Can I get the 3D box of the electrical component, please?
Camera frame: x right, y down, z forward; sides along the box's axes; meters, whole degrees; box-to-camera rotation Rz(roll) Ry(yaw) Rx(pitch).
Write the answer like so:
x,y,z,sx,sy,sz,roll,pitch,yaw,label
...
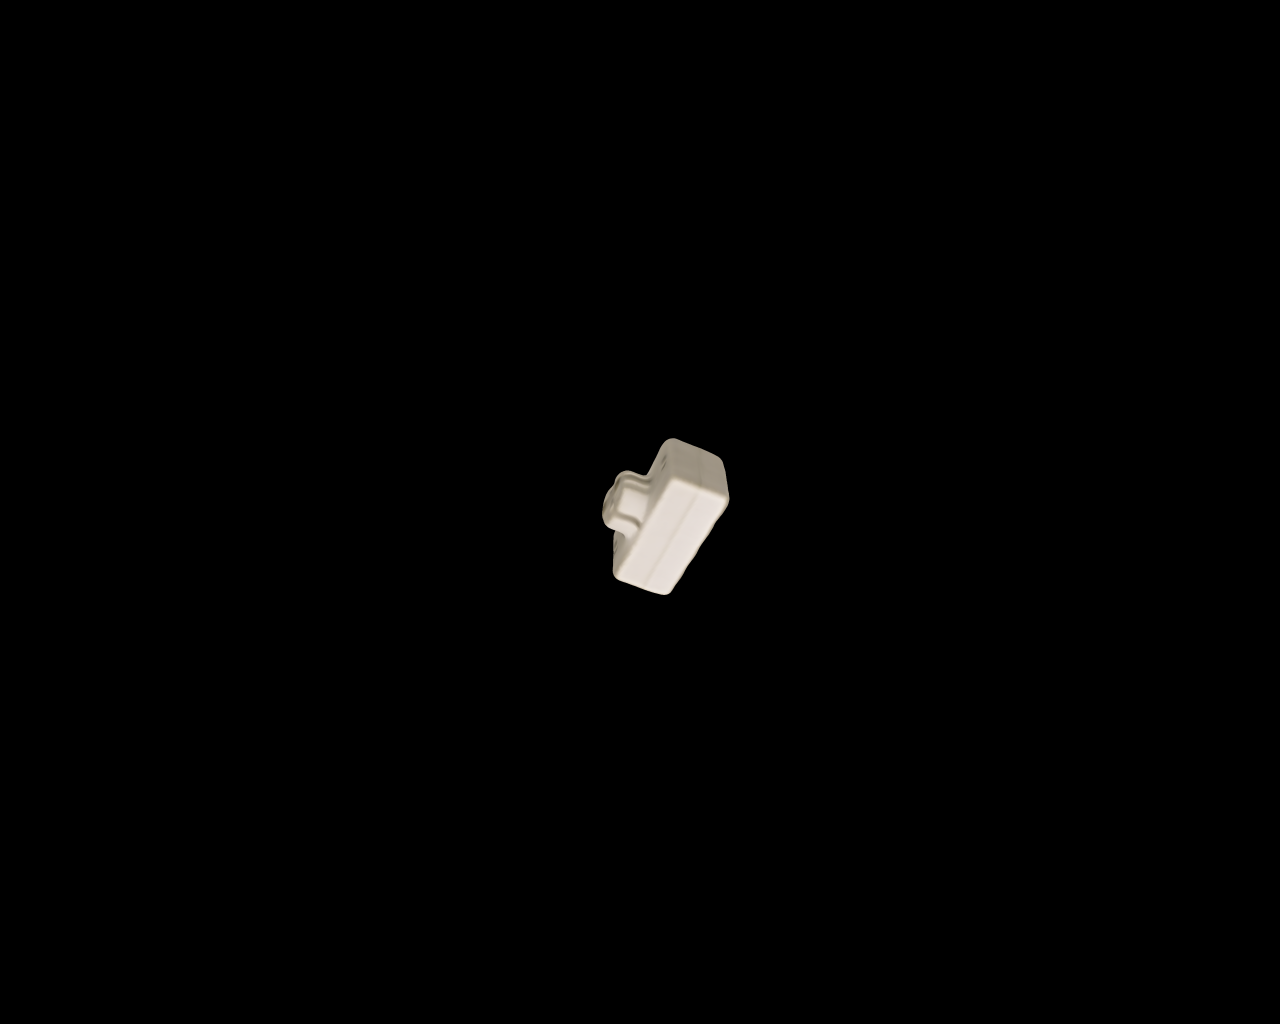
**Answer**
x,y,z,sx,sy,sz,roll,pitch,yaw,label
0.001,-0.003,0.650,0.076,0.083,0.047,21,32,-14,electrical component
